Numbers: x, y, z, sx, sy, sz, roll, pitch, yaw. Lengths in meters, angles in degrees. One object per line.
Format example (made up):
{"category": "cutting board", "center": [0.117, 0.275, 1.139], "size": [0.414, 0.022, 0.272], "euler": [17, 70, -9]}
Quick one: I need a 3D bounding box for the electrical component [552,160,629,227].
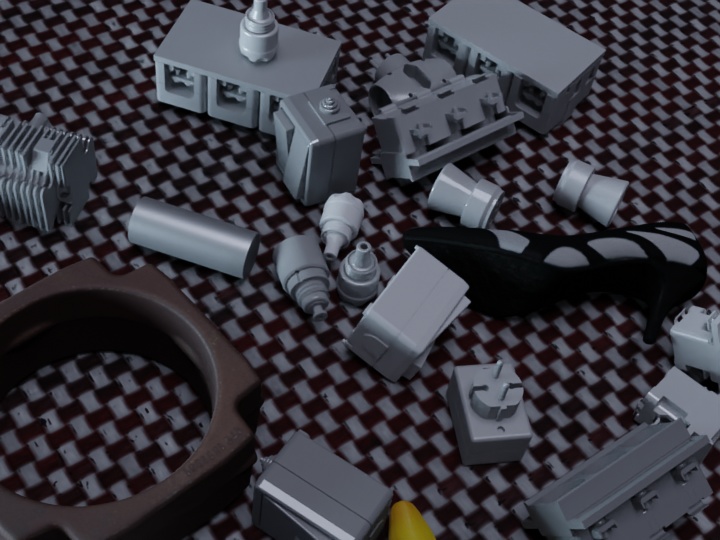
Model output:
{"category": "electrical component", "center": [0.207, -0.070, 0.963], "size": [0.055, 0.045, 0.045], "euler": [26, 53, 13]}

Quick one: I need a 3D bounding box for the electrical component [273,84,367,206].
{"category": "electrical component", "center": [-0.038, -0.111, 0.929], "size": [0.061, 0.096, 0.061], "euler": [-20, 57, -22]}

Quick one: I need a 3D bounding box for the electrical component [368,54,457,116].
{"category": "electrical component", "center": [0.041, -0.180, 1.028], "size": [0.077, 0.043, 0.079], "euler": [-27, 60, -25]}

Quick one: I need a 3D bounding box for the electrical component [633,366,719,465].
{"category": "electrical component", "center": [0.251, 0.112, 0.828], "size": [0.064, 0.042, 0.081], "euler": [39, 56, 23]}

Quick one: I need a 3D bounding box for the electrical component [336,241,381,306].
{"category": "electrical component", "center": [0.000, 0.000, 0.869], "size": [0.035, 0.061, 0.035], "euler": [4, 52, -5]}

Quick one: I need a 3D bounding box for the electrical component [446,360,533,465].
{"category": "electrical component", "center": [0.099, 0.097, 0.797], "size": [0.047, 0.076, 0.065], "euler": [-3, 52, -10]}

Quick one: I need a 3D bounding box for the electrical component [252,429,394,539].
{"category": "electrical component", "center": [-0.034, 0.161, 0.737], "size": [0.096, 0.061, 0.061], "euler": [30, 54, 15]}

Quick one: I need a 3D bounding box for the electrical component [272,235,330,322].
{"category": "electrical component", "center": [-0.044, 0.008, 0.871], "size": [0.040, 0.040, 0.078], "euler": [-12, 55, -16]}

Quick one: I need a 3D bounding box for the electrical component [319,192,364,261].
{"category": "electrical component", "center": [-0.018, -0.035, 0.911], "size": [0.035, 0.035, 0.061], "euler": [14, 54, 3]}

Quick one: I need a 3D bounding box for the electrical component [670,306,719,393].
{"category": "electrical component", "center": [0.284, 0.060, 0.854], "size": [0.064, 0.081, 0.042], "euler": [17, 44, 43]}

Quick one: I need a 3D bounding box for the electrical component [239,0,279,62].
{"category": "electrical component", "center": [-0.088, -0.214, 0.944], "size": [0.035, 0.061, 0.035], "euler": [4, 52, -5]}

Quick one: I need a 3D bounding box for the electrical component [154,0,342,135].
{"category": "electrical component", "center": [-0.103, -0.182, 0.998], "size": [0.150, 0.061, 0.089], "euler": [17, 52, 6]}

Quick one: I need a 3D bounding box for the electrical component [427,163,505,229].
{"category": "electrical component", "center": [0.093, -0.062, 0.942], "size": [0.055, 0.045, 0.045], "euler": [27, 53, 12]}

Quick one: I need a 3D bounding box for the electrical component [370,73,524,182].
{"category": "electrical component", "center": [0.075, -0.132, 0.974], "size": [0.121, 0.063, 0.079], "euler": [-27, 19, -26]}

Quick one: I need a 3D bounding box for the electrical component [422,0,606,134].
{"category": "electrical component", "center": [0.147, -0.207, 1.052], "size": [0.150, 0.061, 0.089], "euler": [35, 55, 19]}

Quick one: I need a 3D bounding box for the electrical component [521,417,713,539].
{"category": "electrical component", "center": [0.186, 0.162, 0.762], "size": [0.121, 0.079, 0.063], "euler": [-26, 89, -25]}

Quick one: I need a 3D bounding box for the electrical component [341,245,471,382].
{"category": "electrical component", "center": [0.042, 0.033, 0.845], "size": [0.061, 0.061, 0.096], "euler": [38, 55, 2]}
